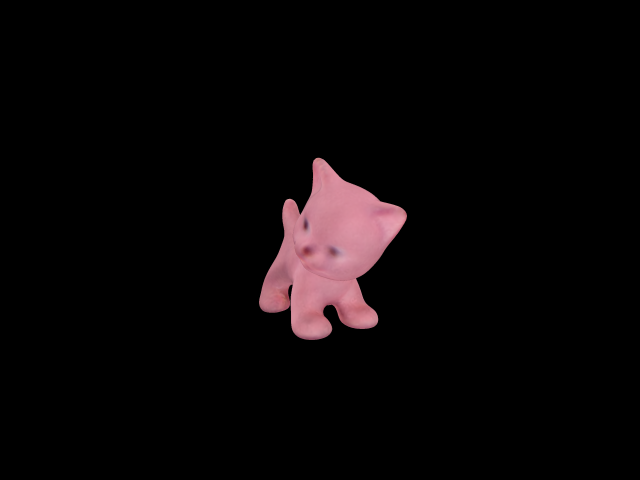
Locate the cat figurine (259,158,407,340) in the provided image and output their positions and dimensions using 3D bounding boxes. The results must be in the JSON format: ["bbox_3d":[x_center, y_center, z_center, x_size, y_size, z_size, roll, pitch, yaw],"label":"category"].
[{"bbox_3d":[0.004,0.001,0.400,0.067,0.118,0.127,-5,11,-28],"label":"cat figurine"}]
